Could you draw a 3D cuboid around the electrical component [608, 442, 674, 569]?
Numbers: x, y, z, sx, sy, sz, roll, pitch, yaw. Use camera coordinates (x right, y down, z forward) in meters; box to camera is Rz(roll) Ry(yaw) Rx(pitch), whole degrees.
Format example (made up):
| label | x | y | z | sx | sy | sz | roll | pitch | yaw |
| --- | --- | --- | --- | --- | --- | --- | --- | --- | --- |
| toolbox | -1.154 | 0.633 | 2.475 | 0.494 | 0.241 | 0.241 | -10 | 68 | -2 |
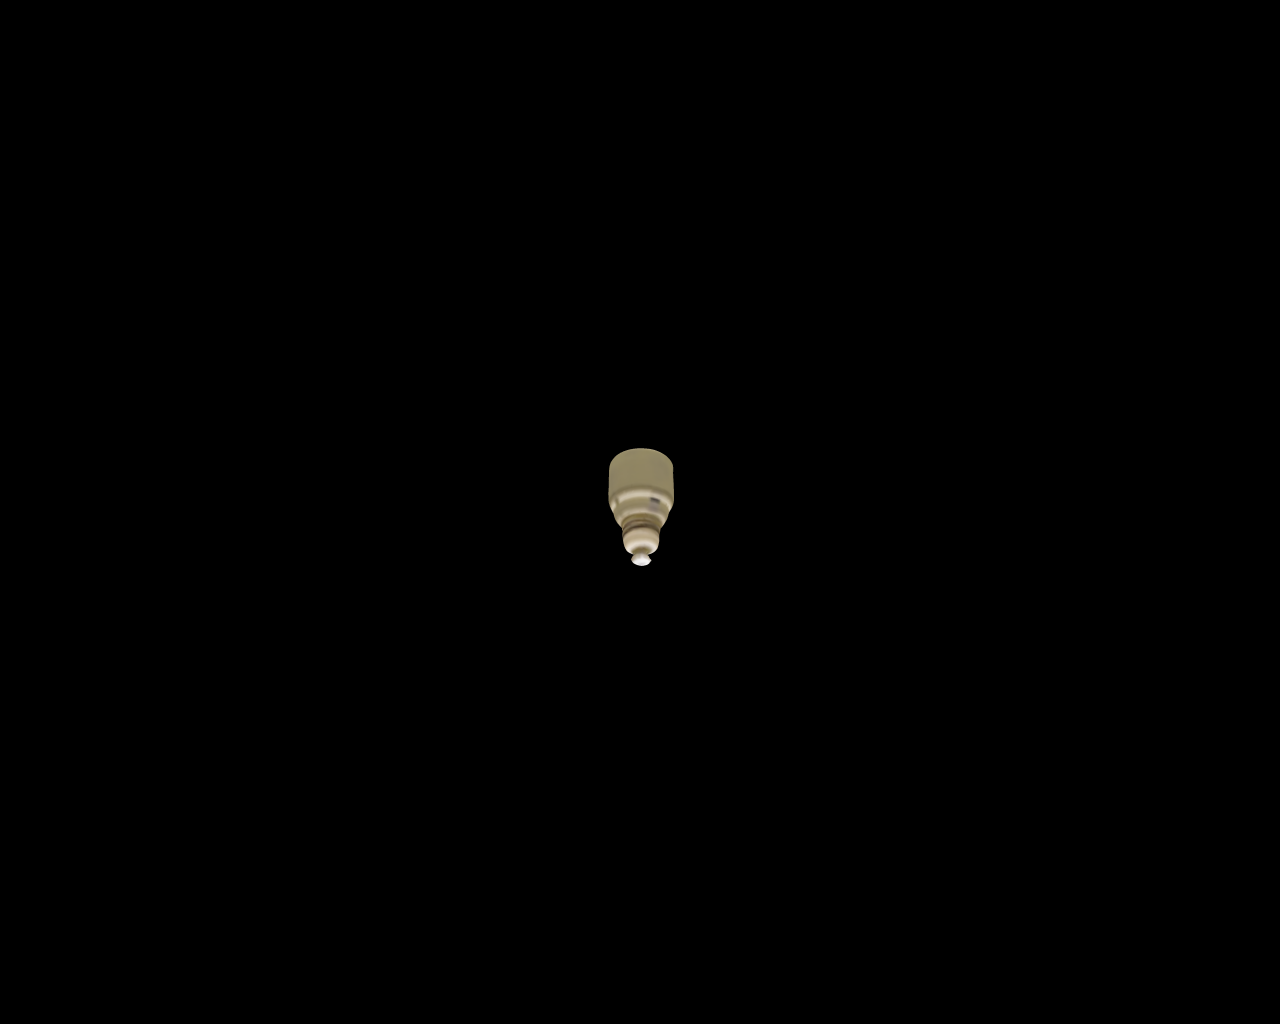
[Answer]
| label | x | y | z | sx | sy | sz | roll | pitch | yaw |
| --- | --- | --- | --- | --- | --- | --- | --- | --- | --- |
| electrical component | 0.001 | -0.003 | 0.650 | 0.040 | 0.078 | 0.040 | 0 | -31 | 0 |
